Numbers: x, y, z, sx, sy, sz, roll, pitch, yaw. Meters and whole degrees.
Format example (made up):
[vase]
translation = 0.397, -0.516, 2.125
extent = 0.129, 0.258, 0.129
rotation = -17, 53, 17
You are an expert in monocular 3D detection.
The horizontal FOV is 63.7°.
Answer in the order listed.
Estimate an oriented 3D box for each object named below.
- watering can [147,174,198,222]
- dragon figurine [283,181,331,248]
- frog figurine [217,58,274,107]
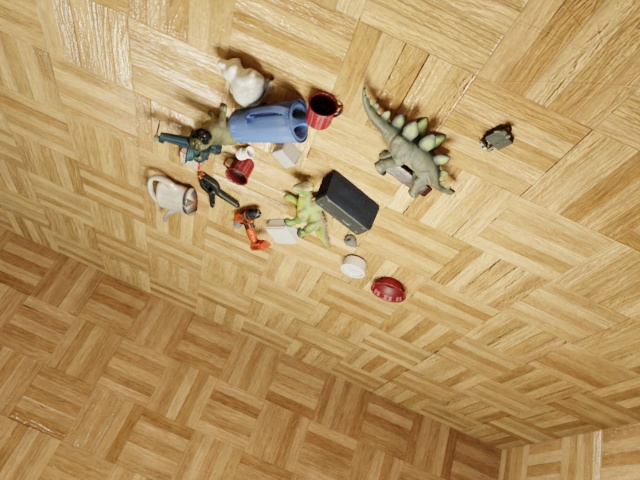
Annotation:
[watering can]
translation = -0.645, -0.165, 2.290
extent = 0.225, 0.106, 0.339
rotation = 17, 147, 9
[dragon figurine]
translation = 0.006, -0.100, 1.985
extent = 0.241, 0.125, 0.404
rotation = -15, 142, 34
[frog figurine]
translation = -0.240, -0.479, 1.548
extent = 0.158, 0.124, 0.137
rotation = 27, 169, -28
